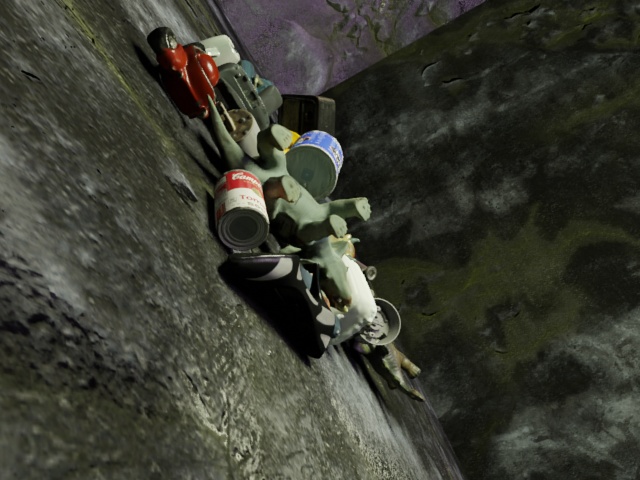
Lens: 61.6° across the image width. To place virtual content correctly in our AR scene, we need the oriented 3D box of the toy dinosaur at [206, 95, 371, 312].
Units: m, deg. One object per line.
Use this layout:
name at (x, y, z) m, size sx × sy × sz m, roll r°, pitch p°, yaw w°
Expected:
toy dinosaur at (-0.065, -0.056, 0.863) m, size 0.404 × 0.192 × 0.131 m, roll 45°, pitch 46°, yaw -22°

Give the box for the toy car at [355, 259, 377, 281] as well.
toy car at (0.060, 0.055, 1.343) m, size 0.202 × 0.053 × 0.089 m, roll 34°, pitch -14°, yaw -39°

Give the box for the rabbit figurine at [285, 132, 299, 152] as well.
rabbit figurine at (-0.059, -0.174, 1.221) m, size 0.121 × 0.173 × 0.162 m, roll 51°, pitch 17°, yaw -45°

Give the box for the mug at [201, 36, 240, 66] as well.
mug at (-0.207, -0.332, 0.986) m, size 0.080 × 0.107 × 0.109 m, roll 60°, pitch 4°, yaw -2°

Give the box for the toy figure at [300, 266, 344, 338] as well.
toy figure at (-0.015, 0.102, 0.864) m, size 0.154 × 0.064 × 0.058 m, roll 57°, pitch -1°, yaw -33°

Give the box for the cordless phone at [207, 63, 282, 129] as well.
cordless phone at (-0.137, -0.273, 1.013) m, size 0.146 × 0.089 × 0.184 m, roll 60°, pitch 41°, yaw -25°

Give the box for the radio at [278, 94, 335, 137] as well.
radio at (-0.035, -0.238, 1.316) m, size 0.073 × 0.131 × 0.229 m, roll -13°, pitch 109°, yaw -51°

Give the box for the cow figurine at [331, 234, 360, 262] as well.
cow figurine at (-0.002, -0.003, 1.087) m, size 0.194 × 0.127 × 0.085 m, roll 56°, pitch 35°, yaw -39°

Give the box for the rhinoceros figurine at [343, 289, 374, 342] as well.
rhinoceros figurine at (0.052, 0.131, 1.108) m, size 0.073 × 0.112 × 0.190 m, roll 28°, pitch 33°, yaw -18°

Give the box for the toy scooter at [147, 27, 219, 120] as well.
toy scooter at (-0.198, -0.246, 0.839) m, size 0.135 × 0.075 × 0.184 m, roll 63°, pitch 9°, yaw -4°

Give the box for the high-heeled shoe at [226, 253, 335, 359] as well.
high-heeled shoe at (-0.052, 0.093, 0.716) m, size 0.248 × 0.086 × 0.145 m, roll 12°, pitch 79°, yaw -59°

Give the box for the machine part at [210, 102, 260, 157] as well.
machine part at (-0.119, -0.136, 0.915) m, size 0.243 × 0.079 × 0.079 m, roll 66°, pitch 0°, yaw -54°

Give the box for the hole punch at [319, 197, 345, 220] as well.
hole punch at (-0.010, -0.058, 1.339) m, size 0.116 × 0.142 × 0.092 m, roll 48°, pitch 5°, yaw 0°

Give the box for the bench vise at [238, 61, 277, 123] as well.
bench vise at (-0.159, -0.329, 1.346) m, size 0.240 × 0.129 × 0.224 m, roll 50°, pitch 15°, yaw -45°

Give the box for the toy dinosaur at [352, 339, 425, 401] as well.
toy dinosaur at (0.111, 0.203, 1.302) m, size 0.198 × 0.105 × 0.472 m, roll 50°, pitch 2°, yaw -44°
